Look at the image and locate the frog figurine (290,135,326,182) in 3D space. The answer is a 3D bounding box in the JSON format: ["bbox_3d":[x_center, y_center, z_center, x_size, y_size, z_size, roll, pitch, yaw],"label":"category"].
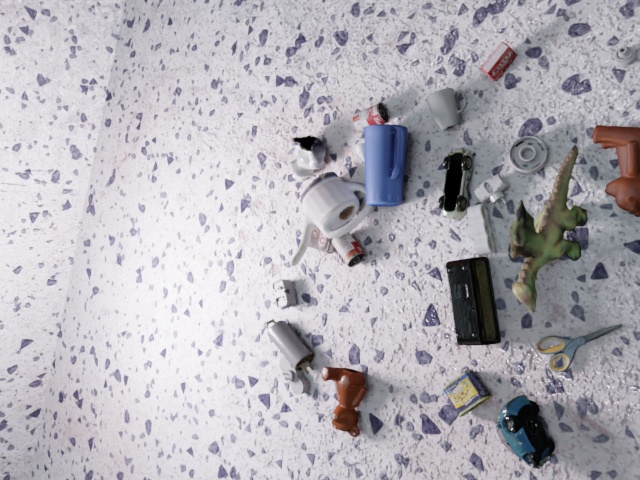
[{"bbox_3d":[-0.041,-0.276,1.784,0.138,0.125,0.155,22,135,30],"label":"frog figurine"}]

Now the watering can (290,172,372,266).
[{"bbox_3d":[0.005,-0.083,1.657,0.348,0.102,0.228,-36,54,-1],"label":"watering can"}]

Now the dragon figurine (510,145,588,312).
[{"bbox_3d":[0.525,-0.038,1.212,0.122,0.242,0.410,8,92,43],"label":"dragon figurine"}]
